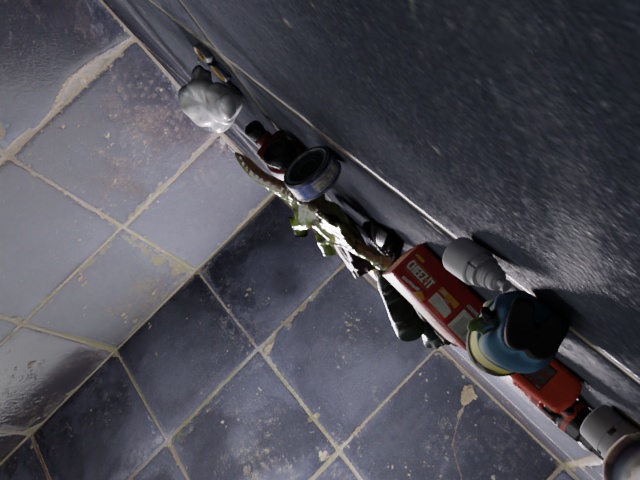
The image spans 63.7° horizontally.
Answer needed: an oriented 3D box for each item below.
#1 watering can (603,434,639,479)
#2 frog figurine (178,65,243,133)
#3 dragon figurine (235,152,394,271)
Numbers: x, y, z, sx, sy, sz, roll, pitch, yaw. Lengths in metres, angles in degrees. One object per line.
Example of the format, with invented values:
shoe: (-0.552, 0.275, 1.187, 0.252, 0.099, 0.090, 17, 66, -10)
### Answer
watering can: (0.326, 0.237, 0.416, 0.345, 0.104, 0.226, 45, -1, -16)
frog figurine: (-0.227, -0.283, 1.095, 0.123, 0.162, 0.134, -28, -40, -7)
dragon figurine: (0.003, -0.054, 1.071, 0.407, 0.123, 0.243, 35, -6, -20)
